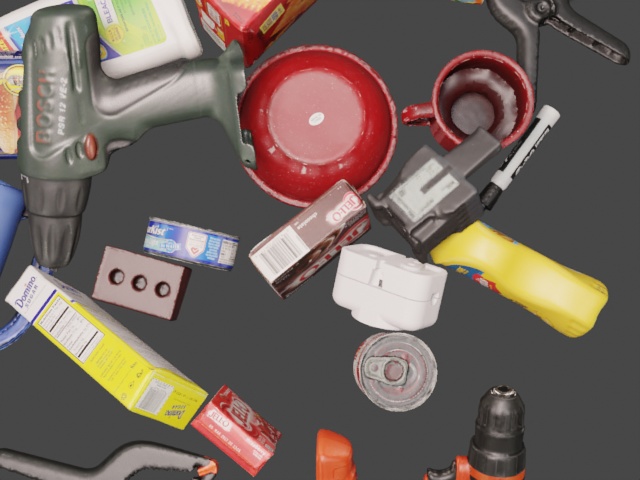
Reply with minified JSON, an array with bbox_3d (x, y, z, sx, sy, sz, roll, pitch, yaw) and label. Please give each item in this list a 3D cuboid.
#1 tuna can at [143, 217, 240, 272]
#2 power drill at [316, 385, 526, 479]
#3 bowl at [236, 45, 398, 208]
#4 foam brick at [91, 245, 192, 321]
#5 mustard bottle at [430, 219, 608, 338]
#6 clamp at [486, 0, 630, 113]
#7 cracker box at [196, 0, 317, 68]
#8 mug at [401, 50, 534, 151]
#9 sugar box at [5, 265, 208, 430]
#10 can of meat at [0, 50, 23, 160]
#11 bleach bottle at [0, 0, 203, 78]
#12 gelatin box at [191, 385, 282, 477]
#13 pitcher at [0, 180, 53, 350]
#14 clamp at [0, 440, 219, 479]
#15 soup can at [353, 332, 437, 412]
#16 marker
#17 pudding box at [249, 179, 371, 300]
[{"bbox_3d":[-0.118,0.004,0.981,0.086,0.086,0.034,13,88,0],"label":"tuna can"},{"bbox_3d":[0.090,0.213,0.959,0.187,0.057,0.184,2,109,2],"label":"power drill"},{"bbox_3d":[-0.004,-0.112,1.009,0.162,0.055,0.162,0,86,-1],"label":"bowl"},{"bbox_3d":[-0.165,0.041,0.994,0.078,0.051,0.053,15,86,-1],"label":"foam brick"},{"bbox_3d":[0.164,0.021,0.981,0.191,0.096,0.058,29,90,1],"label":"mustard bottle"},{"bbox_3d":[0.222,-0.217,1.031,0.120,0.039,0.171,-18,85,-12],"label":"clamp"},{"bbox_3d":[-0.015,-0.262,0.966,0.213,0.164,0.072,-44,90,-4],"label":"cracker box"},{"bbox_3d":[0.134,-0.121,0.999,0.117,0.081,0.093,-10,86,-2],"label":"mug"},{"bbox_3d":[-0.188,0.094,0.934,0.176,0.093,0.048,30,84,31],"label":"sugar box"},{"bbox_3d":[-0.280,-0.121,0.962,0.084,0.057,0.102,-1,114,-6],"label":"can of meat"},{"bbox_3d":[-0.245,-0.177,1.005,0.251,0.068,0.102,-22,93,0],"label":"bleach bottle"},{"bbox_3d":[-0.073,0.171,0.966,0.073,0.089,0.030,40,93,2],"label":"gelatin box"},{"bbox_3d":[-0.346,0.051,0.958,0.149,0.144,0.243,15,89,22],"label":"pitcher"},{"bbox_3d":[-0.198,0.235,0.986,0.210,0.036,0.164,-26,85,-4],"label":"clamp"},{"bbox_3d":[0.066,0.117,0.968,0.068,0.102,0.068,0,85,-2],"label":"soup can"},{"bbox_3d":[0.189,-0.077,1.028,0.020,0.020,0.121,37,86,2],"label":"marker"},{"bbox_3d":[-0.006,0.001,0.981,0.113,0.090,0.039,-37,75,-3],"label":"pudding box"}]
